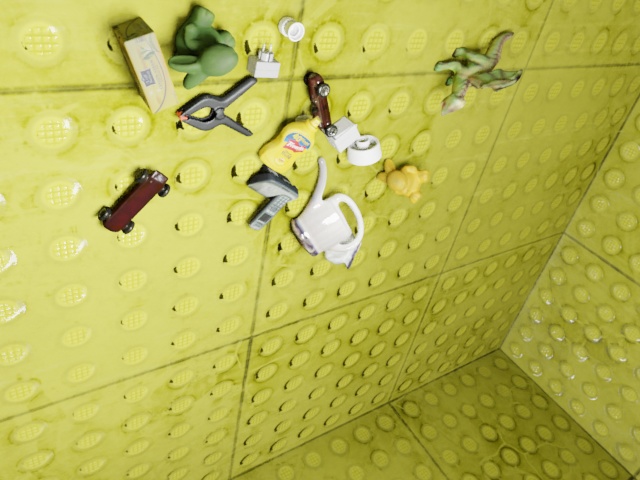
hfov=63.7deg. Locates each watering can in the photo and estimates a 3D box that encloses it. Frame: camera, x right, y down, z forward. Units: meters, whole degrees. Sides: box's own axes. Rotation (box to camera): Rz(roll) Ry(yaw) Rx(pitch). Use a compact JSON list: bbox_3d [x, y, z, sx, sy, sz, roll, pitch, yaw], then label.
[{"bbox_3d":[0.005,-0.083,1.657,0.224,0.106,0.342,-31,119,1],"label":"watering can"}]

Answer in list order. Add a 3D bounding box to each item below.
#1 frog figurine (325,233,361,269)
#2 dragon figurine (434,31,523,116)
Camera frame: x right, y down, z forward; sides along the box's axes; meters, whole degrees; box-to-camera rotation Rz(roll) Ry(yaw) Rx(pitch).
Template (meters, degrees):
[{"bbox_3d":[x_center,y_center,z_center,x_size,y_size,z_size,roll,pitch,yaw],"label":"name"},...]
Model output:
[{"bbox_3d":[0.051,0.013,1.808,0.159,0.125,0.135,24,122,-11],"label":"frog figurine"},{"bbox_3d":[0.519,-0.522,1.600,0.412,0.247,0.119,-35,136,-7],"label":"dragon figurine"}]
